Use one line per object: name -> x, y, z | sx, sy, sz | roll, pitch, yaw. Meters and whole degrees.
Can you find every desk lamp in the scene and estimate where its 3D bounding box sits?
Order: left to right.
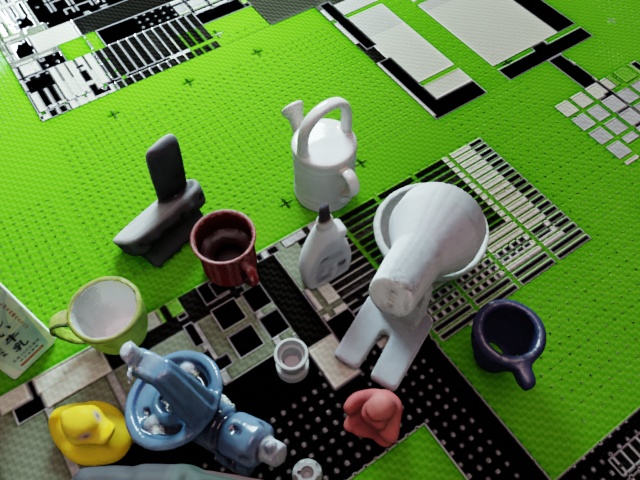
desk lamp -> 0.114, 0.057, 0.730 | 0.117, 0.214, 0.203 | 26, 61, 16

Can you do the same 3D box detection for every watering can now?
watering can -> 0.001, -0.140, 0.866 | 0.172, 0.194, 0.101 | 29, 62, 17

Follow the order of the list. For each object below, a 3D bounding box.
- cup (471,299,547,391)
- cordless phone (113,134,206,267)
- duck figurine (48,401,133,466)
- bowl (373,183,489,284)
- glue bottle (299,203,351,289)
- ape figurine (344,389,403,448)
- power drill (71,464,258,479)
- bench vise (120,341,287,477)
cup -> 0.240, 0.148, 0.743 | 0.092, 0.095, 0.117 | -11, 58, -7
cordless phone -> -0.241, -0.061, 0.821 | 0.094, 0.185, 0.148 | 31, 62, 18
duck figurine -> -0.287, 0.227, 0.696 | 0.104, 0.086, 0.077 | 17, 59, 10
bowl -> 0.160, 0.001, 0.848 | 0.167, 0.075, 0.167 | 0, 57, 0
glue bottle -> 0.007, 0.003, 0.788 | 0.078, 0.173, 0.037 | -27, 61, -16
ape figurine -> 0.070, 0.212, 0.703 | 0.076, 0.092, 0.077 | -26, 61, -15
power drill -> -0.117, 0.284, 0.588 | 0.229, 0.208, 0.075 | 4, 58, 3
bench vise -> -0.134, 0.179, 0.648 | 0.207, 0.220, 0.121 | 7, 58, 5
